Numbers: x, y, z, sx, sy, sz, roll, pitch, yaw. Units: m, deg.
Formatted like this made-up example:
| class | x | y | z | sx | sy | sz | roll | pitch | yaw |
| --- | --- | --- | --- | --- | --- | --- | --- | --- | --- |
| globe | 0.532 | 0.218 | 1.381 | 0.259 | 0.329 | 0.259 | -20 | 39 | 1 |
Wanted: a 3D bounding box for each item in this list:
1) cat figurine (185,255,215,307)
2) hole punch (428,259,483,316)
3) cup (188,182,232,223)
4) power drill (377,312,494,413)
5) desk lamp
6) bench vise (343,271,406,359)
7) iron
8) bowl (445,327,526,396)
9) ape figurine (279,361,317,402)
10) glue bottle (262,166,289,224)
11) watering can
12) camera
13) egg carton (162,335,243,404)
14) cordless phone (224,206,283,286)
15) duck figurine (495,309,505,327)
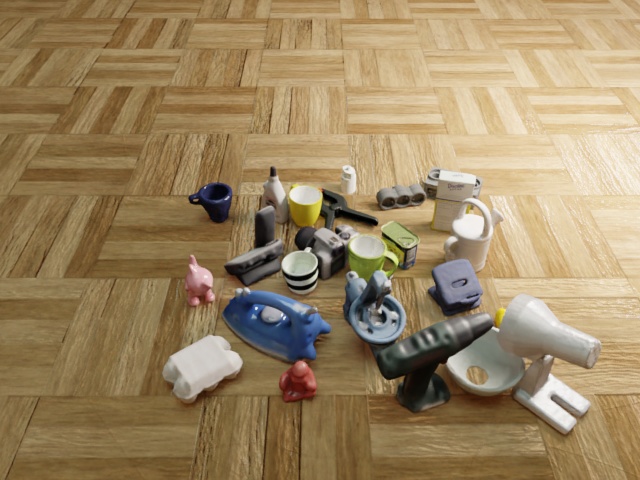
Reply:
| class | x | y | z | sx | sy | sz | roll | pitch | yaw |
| --- | --- | --- | --- | --- | --- | --- | --- | --- | --- |
| cat figurine | -0.285 | 0.089 | 1.336 | 0.067 | 0.118 | 0.127 | -13 | 44 | -14 |
| hole punch | 0.321 | 0.109 | 1.339 | 0.109 | 0.091 | 0.101 | -15 | 45 | -17 |
| cup | -0.292 | -0.093 | 1.553 | 0.118 | 0.095 | 0.091 | -9 | 43 | -10 |
| power drill | 0.217 | 0.238 | 1.109 | 0.230 | 0.208 | 0.075 | -15 | 44 | -16 |
| desk lamp | 0.443 | 0.231 | 1.114 | 0.118 | 0.214 | 0.202 | -33 | 52 | -31 |
| bench vise | 0.098 | 0.131 | 1.217 | 0.122 | 0.220 | 0.206 | -29 | 50 | -28 |
| iron | -0.110 | 0.161 | 1.241 | 0.257 | 0.141 | 0.119 | 16 | 45 | 17 |
| bowl | 0.332 | 0.260 | 1.185 | 0.167 | 0.075 | 0.167 | 0 | 42 | 0 |
| ape figurine | -0.041 | 0.278 | 1.150 | 0.077 | 0.092 | 0.076 | 22 | 47 | 22 |
| glue bottle | -0.123 | -0.126 | 1.532 | 0.078 | 0.173 | 0.037 | 22 | 47 | 22 |
| watering can | 0.375 | -0.023 | 1.407 | 0.100 | 0.194 | 0.173 | 25 | 48 | 25 |
| camera | 0.013 | 0.005 | 1.443 | 0.136 | 0.101 | 0.143 | 33 | 52 | 31 |
| egg carton | -0.242 | 0.264 | 1.180 | 0.151 | 0.069 | 0.107 | -28 | 49 | -27 |
| cordless phone | -0.162 | 0.005 | 1.379 | 0.148 | 0.185 | 0.093 | -30 | 50 | -29 |
| duck figurine | 0.447 | 0.170 | 1.276 | 0.104 | 0.086 | 0.078 | 18 | 45 | 19 |
